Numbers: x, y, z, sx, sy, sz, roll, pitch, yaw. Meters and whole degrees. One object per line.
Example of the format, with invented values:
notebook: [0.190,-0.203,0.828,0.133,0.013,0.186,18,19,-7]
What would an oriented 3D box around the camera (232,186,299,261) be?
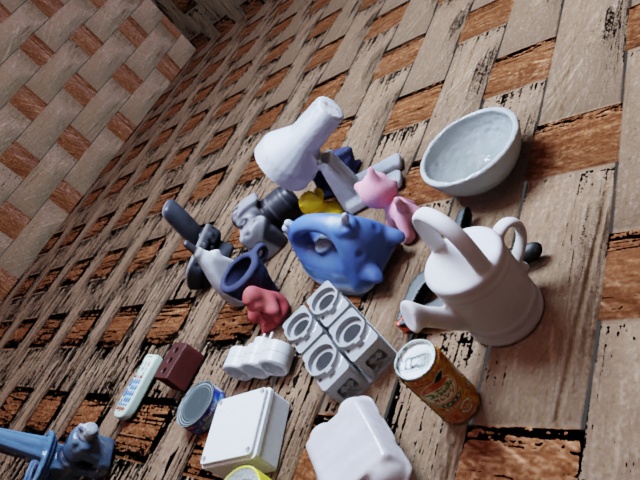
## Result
camera: [-0.111,-0.053,1.213,0.137,0.101,0.143,-39,30,10]

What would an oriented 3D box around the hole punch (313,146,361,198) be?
hole punch: [0.015,-0.153,1.191,0.108,0.091,0.101,-15,41,41]

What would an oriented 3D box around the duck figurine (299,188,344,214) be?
duck figurine: [-0.008,-0.053,1.101,0.077,0.086,0.105,-10,44,44]

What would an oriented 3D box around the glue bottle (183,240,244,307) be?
glue bottle: [-0.201,0.055,1.116,0.037,0.173,0.078,-14,42,41]

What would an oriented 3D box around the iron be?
iron: [0.009,0.003,0.955,0.257,0.142,0.119,0,53,51]

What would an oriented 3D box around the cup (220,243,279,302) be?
cup: [-0.116,0.073,1.070,0.091,0.095,0.118,4,55,53]

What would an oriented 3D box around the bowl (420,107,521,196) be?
bowl: [0.244,-0.124,0.890,0.167,0.075,0.167,-31,33,23]

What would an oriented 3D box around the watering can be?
watering can: [0.168,0.039,0.663,0.100,0.194,0.173,1,53,51]

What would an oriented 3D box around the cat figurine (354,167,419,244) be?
cat figurine: [0.112,-0.068,0.941,0.067,0.118,0.127,-44,30,1]

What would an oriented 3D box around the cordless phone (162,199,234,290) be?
cordless phone: [-0.296,0.009,1.279,0.094,0.185,0.147,-25,36,30]

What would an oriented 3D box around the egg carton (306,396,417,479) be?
egg carton: [0.046,0.258,0.669,0.107,0.070,0.150,-43,30,3]

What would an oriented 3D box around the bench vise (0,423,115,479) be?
bench vise: [-0.504,0.376,1.047,0.207,0.220,0.121,-45,30,-1]

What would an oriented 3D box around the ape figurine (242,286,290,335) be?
ape figurine: [-0.100,0.115,1.001,0.077,0.092,0.076,9,60,54]

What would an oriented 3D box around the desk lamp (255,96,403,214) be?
desk lamp: [0.015,-0.153,1.067,0.203,0.214,0.118,-28,34,26]
